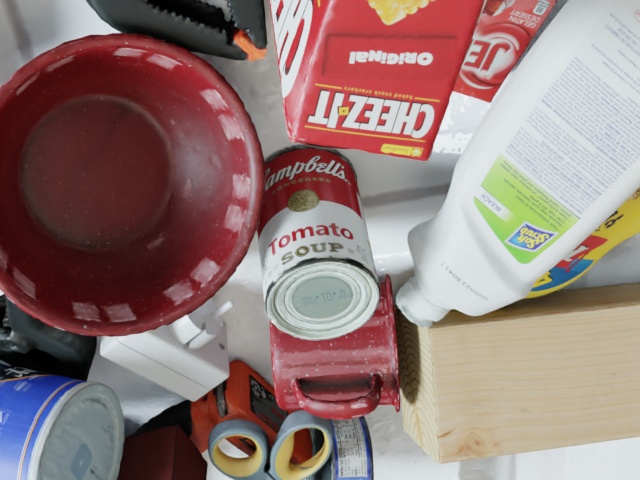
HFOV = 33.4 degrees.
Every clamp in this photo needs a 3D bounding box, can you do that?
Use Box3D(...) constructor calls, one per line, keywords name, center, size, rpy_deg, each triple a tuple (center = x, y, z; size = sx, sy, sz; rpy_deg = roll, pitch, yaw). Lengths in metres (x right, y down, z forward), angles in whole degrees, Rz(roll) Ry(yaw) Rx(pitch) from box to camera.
Box3D(name="clamp", center=(-0.090, -0.163, 0.511), size=(0.165, 0.036, 0.209), rpy_deg=(-38, 130, 26))
Box3D(name="clamp", center=(-0.206, 0.049, 0.684), size=(0.120, 0.039, 0.171), rpy_deg=(8, 149, 19))

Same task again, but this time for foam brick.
Box3D(name="foam brick", center=(-0.124, 0.172, 0.741), size=(0.078, 0.051, 0.053), rpy_deg=(-17, 131, 12))

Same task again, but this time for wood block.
Box3D(name="wood block", center=(0.164, 0.085, 0.723), size=(0.206, 0.090, 0.091), rpy_deg=(-6, 95, -10))

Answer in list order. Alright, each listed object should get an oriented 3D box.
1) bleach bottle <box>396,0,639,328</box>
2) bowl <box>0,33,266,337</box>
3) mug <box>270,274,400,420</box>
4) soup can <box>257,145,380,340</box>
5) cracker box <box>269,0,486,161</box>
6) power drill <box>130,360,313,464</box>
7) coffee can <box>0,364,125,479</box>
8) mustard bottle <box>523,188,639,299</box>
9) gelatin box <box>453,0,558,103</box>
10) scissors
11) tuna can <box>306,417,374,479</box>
Box3D(name="bleach bottle", center=(0.124, -0.047, 0.600), size=(0.102, 0.068, 0.251), rpy_deg=(41, 117, 1))
Box3D(name="bowl", center=(-0.114, -0.032, 0.579), size=(0.161, 0.055, 0.162), rpy_deg=(-6, 105, -24))
Box3D(name="mug", center=(0.010, 0.078, 0.707), size=(0.081, 0.117, 0.093), rpy_deg=(-4, 123, 1))
Box3D(name="soup can", center=(-0.004, 0.001, 0.637), size=(0.068, 0.102, 0.068), rpy_deg=(-4, 134, -5))
Box3D(name="cracker box", center=(0.030, -0.167, 0.439), size=(0.072, 0.164, 0.214), rpy_deg=(6, 132, -12))
Box3D(name="power drill", center=(-0.102, 0.178, 0.821), size=(0.188, 0.057, 0.184), rpy_deg=(-28, 131, 17))
Box3D(name="coffee can", center=(-0.213, 0.131, 0.691), size=(0.140, 0.102, 0.103), rpy_deg=(8, 137, 19))
Box3D(name="mustard bottle", center=(0.143, -0.016, 0.675), size=(0.192, 0.058, 0.096), rpy_deg=(-37, 121, 24))
Box3D(name="gelatin box", center=(0.072, -0.120, 0.583), size=(0.089, 0.030, 0.073), rpy_deg=(14, 130, -21))
Box3D(name="scissors", center=(-0.049, 0.187, 0.787), size=(0.096, 0.016, 0.202), rpy_deg=(11, 132, -15))
Box3D(name="tuna can", center=(0.014, 0.171, 0.814), size=(0.033, 0.086, 0.086), rpy_deg=(1, 133, -14))
